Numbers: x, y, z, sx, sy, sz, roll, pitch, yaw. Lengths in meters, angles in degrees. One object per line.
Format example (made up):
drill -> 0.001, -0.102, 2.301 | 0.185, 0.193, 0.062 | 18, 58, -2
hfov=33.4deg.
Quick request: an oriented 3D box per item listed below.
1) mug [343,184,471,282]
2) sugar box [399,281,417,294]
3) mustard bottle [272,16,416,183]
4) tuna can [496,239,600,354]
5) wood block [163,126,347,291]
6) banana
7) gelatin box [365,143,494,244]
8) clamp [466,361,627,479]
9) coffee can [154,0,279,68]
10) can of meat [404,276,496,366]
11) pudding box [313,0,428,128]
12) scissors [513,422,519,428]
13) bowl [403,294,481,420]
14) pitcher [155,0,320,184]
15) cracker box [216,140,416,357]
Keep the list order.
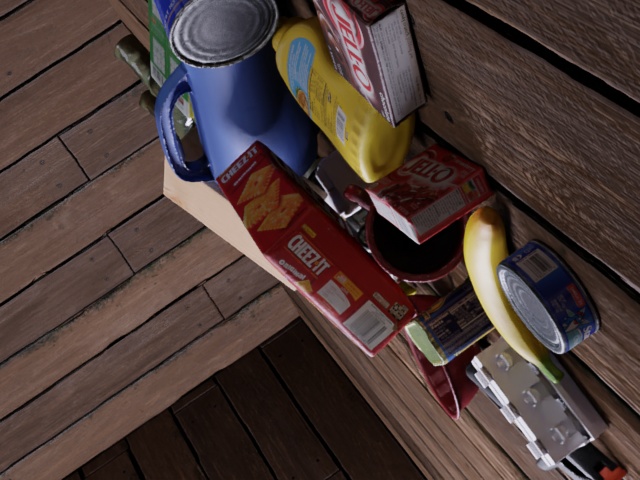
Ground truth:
mug -> 0.073, -0.016, 0.958 | 0.117, 0.093, 0.081 | 27, 180, -3
sugar box -> 0.036, 0.031, 1.382 | 0.176, 0.048, 0.093 | 40, -166, 12
mustard bottle -> 0.010, -0.143, 0.945 | 0.192, 0.058, 0.096 | 52, 154, 36
tuna can -> 0.173, 0.044, 0.814 | 0.086, 0.033, 0.086 | 55, 173, 9
wood block -> -0.079, -0.047, 1.272 | 0.206, 0.090, 0.091 | 36, 152, 12
banana -> 0.157, 0.037, 0.901 | 0.070, 0.037, 0.197 | 23, 151, 51
gelatin box -> 0.086, -0.040, 0.856 | 0.030, 0.073, 0.089 | 60, 173, -26
clamp -> 0.244, 0.212, 1.090 | 0.164, 0.036, 0.210 | 52, 171, -27
coffee can -> -0.107, -0.243, 0.975 | 0.103, 0.103, 0.140 | 68, 180, -62
can of meat -> 0.134, 0.078, 1.043 | 0.057, 0.084, 0.102 | 54, 174, 5
pudding box -> 0.036, -0.153, 0.810 | 0.090, 0.039, 0.113 | 51, 172, 37
scissors -> 0.210, 0.159, 1.190 | 0.096, 0.016, 0.201 | 52, 172, 28
bowl -> 0.146, 0.124, 1.236 | 0.162, 0.055, 0.162 | 157, 90, -84
pitcher -> -0.092, -0.167, 1.137 | 0.145, 0.149, 0.243 | 11, 144, 19
cracker box -> -0.007, 0.001, 1.069 | 0.164, 0.072, 0.214 | 44, -175, -27
